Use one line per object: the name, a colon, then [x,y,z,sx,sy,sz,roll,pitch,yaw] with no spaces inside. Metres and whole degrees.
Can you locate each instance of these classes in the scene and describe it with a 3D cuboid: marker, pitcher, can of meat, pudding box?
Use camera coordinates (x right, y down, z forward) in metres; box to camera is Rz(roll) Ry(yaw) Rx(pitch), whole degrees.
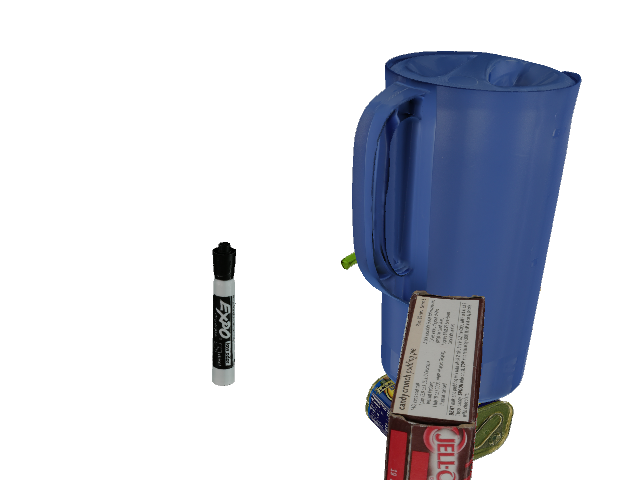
marker: [-0.078,0.059,0.858,0.020,0.121,0.020,2,20,-1]
pitcher: [0.096,-0.008,0.762,0.149,0.243,0.145,4,20,3]
can of meat: [0.102,0.150,0.934,0.101,0.057,0.084,-15,36,-28]
pudding box: [0.050,0.086,0.471,0.039,0.090,0.113,6,25,6]

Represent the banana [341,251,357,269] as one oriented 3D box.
banana: [0.124,0.023,1.079,0.198,0.037,0.069,6,43,12]
